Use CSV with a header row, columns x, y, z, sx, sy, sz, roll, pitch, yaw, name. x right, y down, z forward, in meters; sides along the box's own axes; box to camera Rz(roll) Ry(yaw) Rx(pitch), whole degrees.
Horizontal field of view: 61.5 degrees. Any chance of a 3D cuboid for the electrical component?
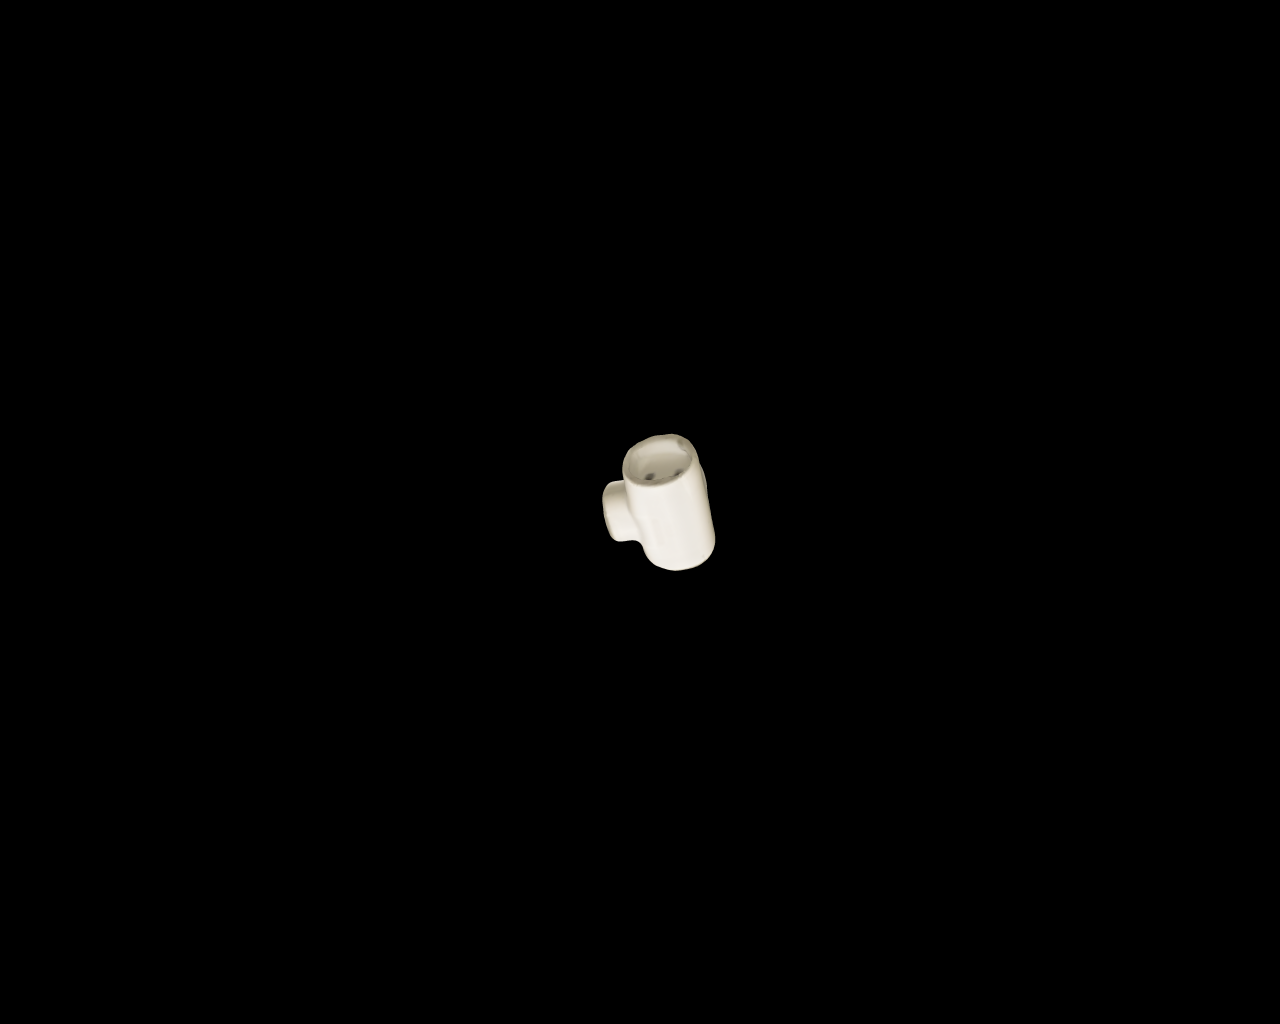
x,y,z,sx,sy,sz,roll,pitch,yaw,name
0.001,-0.003,0.650,0.079,0.043,0.077,-8,-43,9,electrical component
